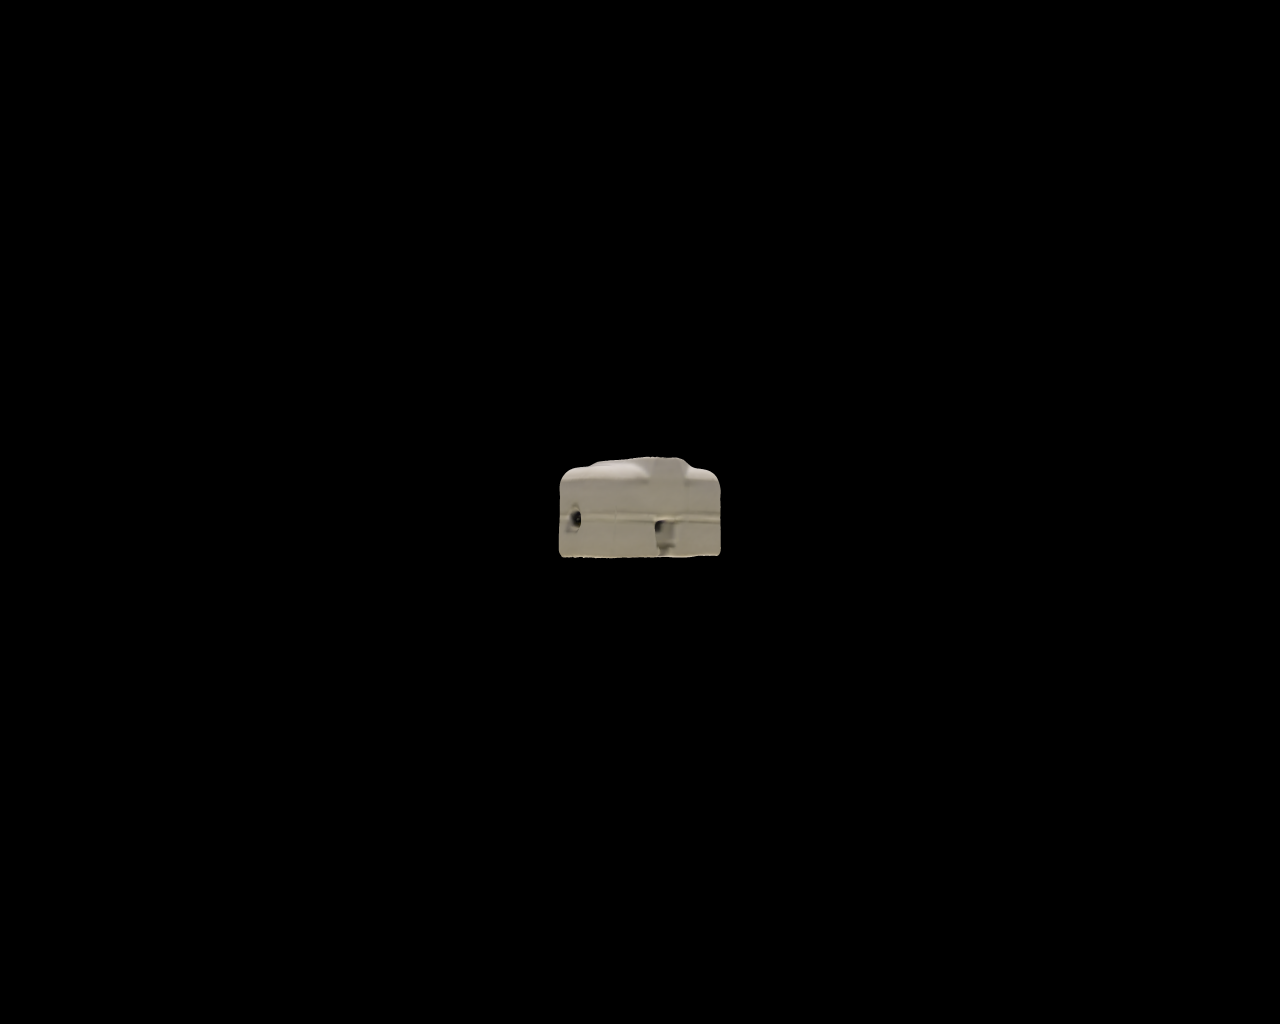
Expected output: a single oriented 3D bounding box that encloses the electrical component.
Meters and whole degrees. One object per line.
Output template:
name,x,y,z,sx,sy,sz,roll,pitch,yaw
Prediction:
electrical component,0.001,-0.003,0.650,0.095,0.059,0.053,1,-2,-34
